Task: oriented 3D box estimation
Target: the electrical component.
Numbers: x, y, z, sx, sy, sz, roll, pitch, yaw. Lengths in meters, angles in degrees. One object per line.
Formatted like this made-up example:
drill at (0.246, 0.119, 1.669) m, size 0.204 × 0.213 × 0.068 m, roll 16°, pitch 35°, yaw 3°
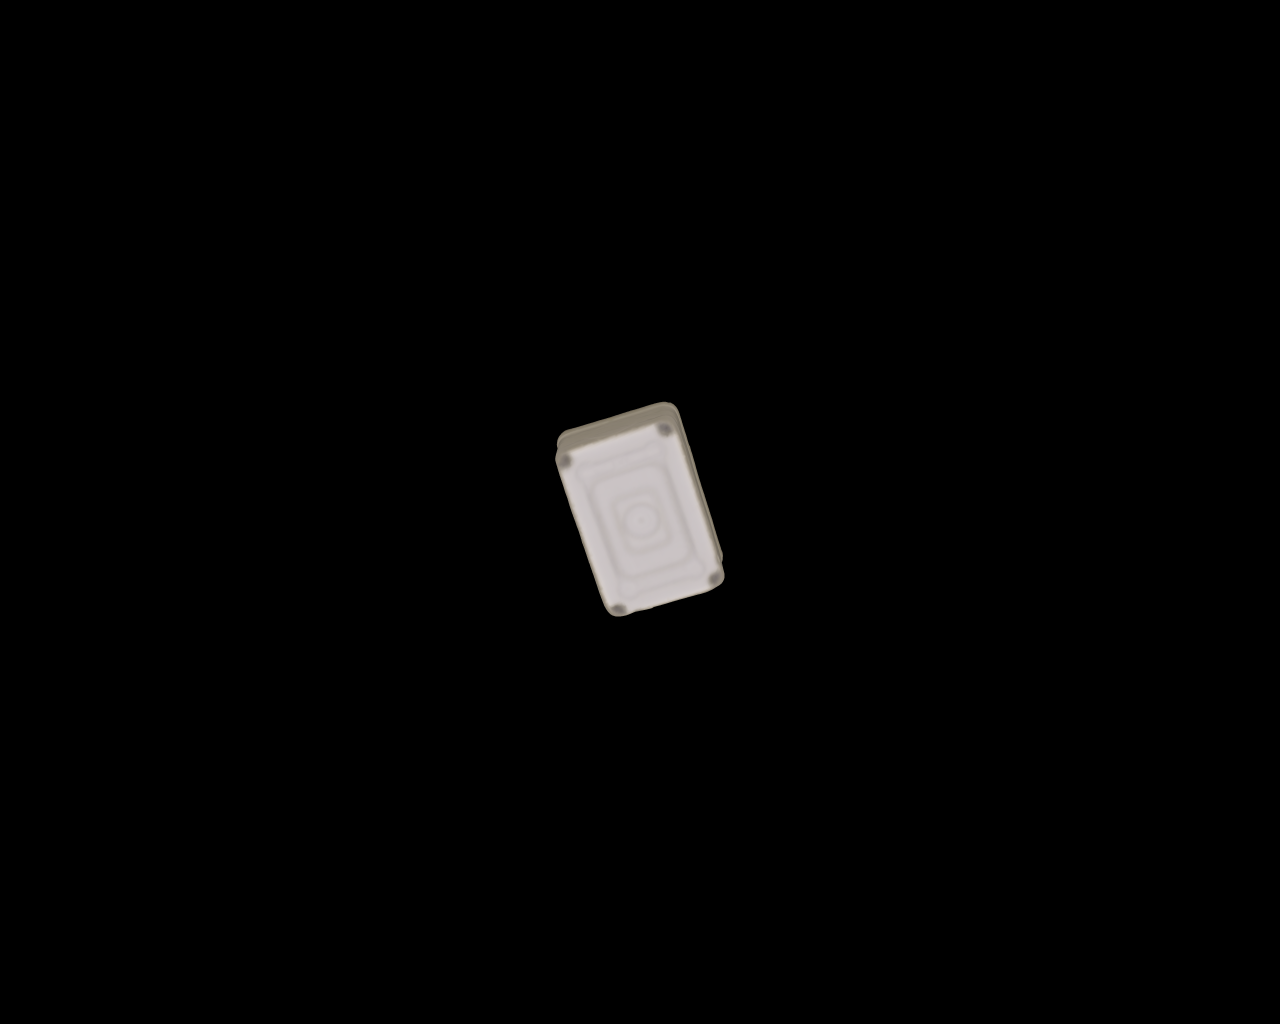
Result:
electrical component at (0.001, -0.003, 0.650) m, size 0.078 × 0.113 × 0.057 m, roll -17°, pitch 16°, yaw 5°
